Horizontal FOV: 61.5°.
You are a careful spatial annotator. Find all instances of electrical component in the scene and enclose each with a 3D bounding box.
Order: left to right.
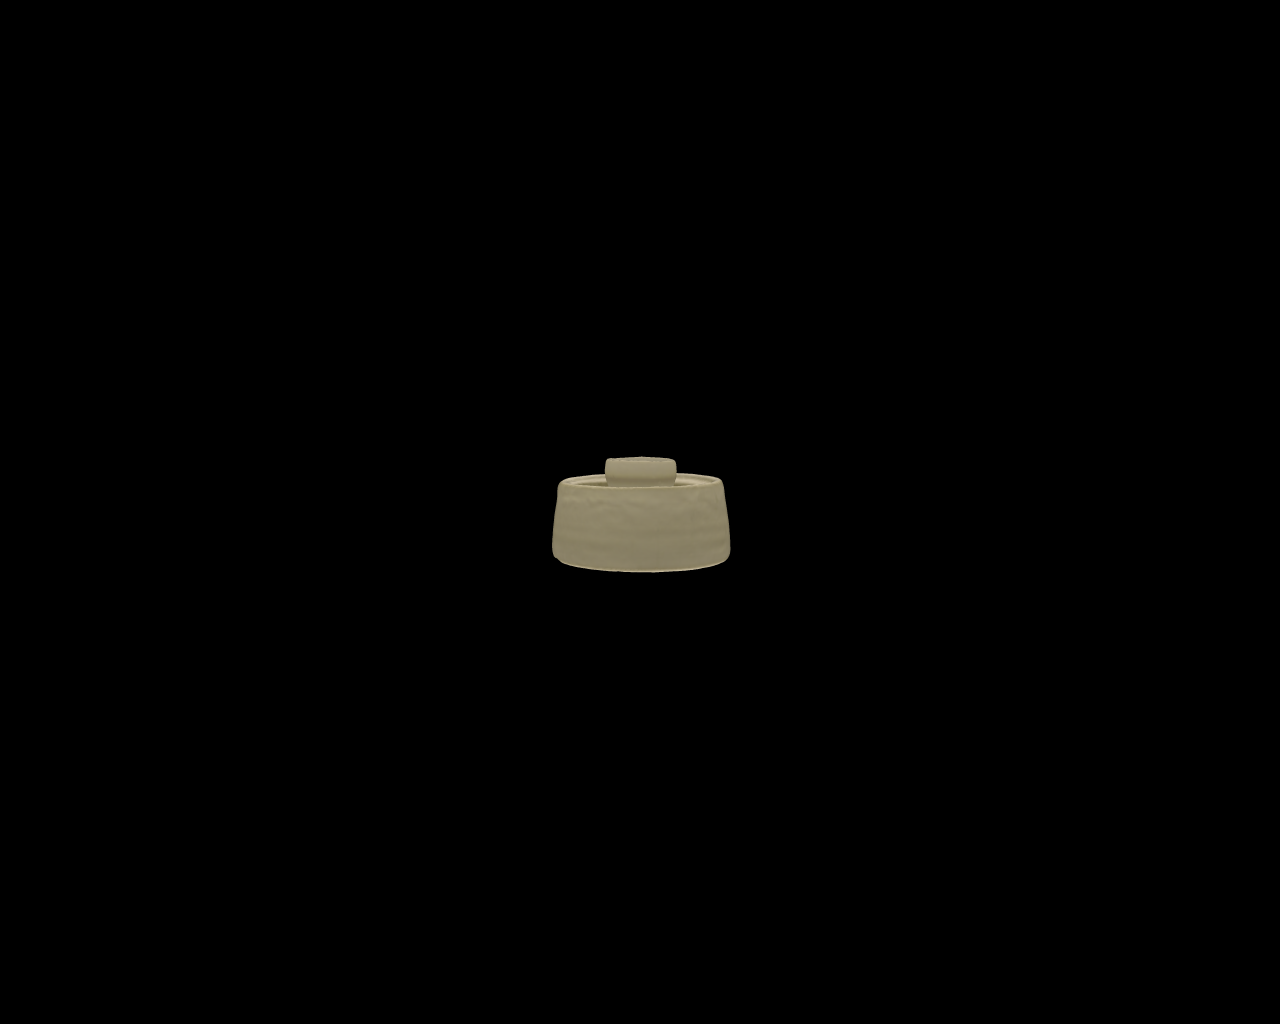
[{"bbox_3d":[0.001,-0.003,0.650,0.108,0.060,0.108,0,7,0],"label":"electrical component"}]
